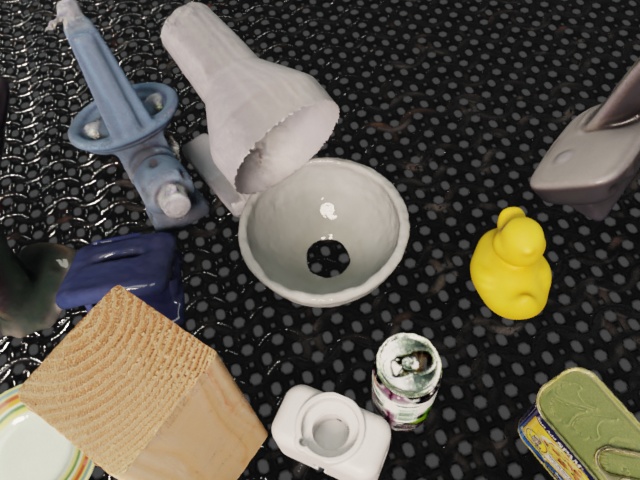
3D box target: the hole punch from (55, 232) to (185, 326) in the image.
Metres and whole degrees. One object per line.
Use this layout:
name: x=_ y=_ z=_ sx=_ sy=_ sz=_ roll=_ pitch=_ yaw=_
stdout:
hole punch: x=-0.194 y=0.035 z=0.563 sx=0.108 sy=0.091 sz=0.101 roll=-10 pitch=58 yaw=-2

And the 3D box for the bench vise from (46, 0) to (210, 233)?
bench vise: x=-0.183 y=-0.123 z=0.583 sx=0.207 sy=0.220 sz=0.122 roll=35 pitch=67 yaw=22

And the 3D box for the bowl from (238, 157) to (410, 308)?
bowl: x=0.005 y=0.002 z=0.578 sx=0.167 sy=0.075 sz=0.167 roll=-2 pitch=58 yaw=3

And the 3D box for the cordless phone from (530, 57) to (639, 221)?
cordless phone: x=0.292 y=-0.121 z=0.569 sx=0.094 sy=0.185 sz=0.148 roll=29 pitch=65 yaw=20

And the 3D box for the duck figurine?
duck figurine: x=0.189 y=0.018 z=0.549 sx=0.077 sy=0.086 sz=0.104 roll=-3 pitch=58 yaw=2

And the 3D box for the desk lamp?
desk lamp: x=-0.078 y=-0.115 z=0.574 sx=0.118 sy=0.214 sz=0.202 roll=-36 pitch=63 yaw=-17

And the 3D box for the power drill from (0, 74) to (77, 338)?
power drill: x=-0.306 y=-0.007 z=0.527 sx=0.075 sy=0.208 sz=0.229 roll=6 pitch=59 yaw=8
